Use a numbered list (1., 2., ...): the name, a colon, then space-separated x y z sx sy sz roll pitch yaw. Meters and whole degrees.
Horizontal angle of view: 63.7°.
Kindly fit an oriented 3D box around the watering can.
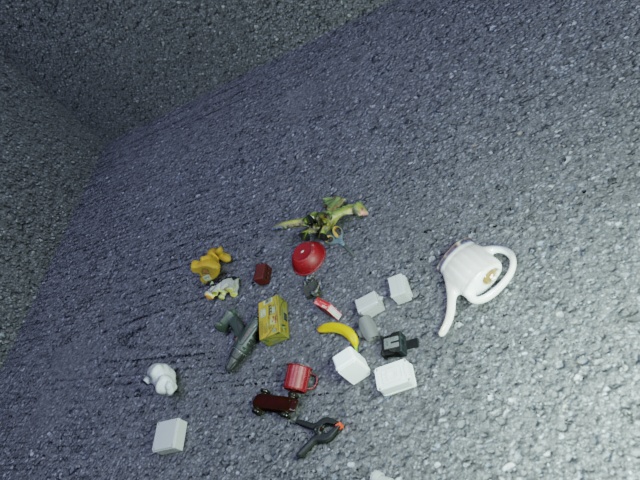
1. watering can: 0.452 0.129 1.628 0.348 0.102 0.228 -42 41 0

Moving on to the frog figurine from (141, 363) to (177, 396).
1. frog figurine: -0.621 0.553 2.052 0.158 0.136 0.125 -21 14 49

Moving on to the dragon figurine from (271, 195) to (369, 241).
1. dragon figurine: 0.007 -0.109 2.163 0.410 0.120 0.247 2 32 31
